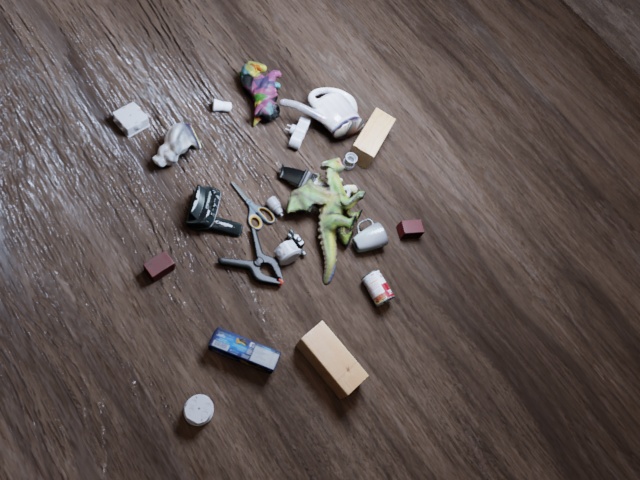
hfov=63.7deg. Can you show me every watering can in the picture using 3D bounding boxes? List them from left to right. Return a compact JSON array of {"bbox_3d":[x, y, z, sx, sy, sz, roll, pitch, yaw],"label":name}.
[{"bbox_3d":[0.026,-0.463,1.885,0.352,0.102,0.226,-25,71,-40],"label":"watering can"}]

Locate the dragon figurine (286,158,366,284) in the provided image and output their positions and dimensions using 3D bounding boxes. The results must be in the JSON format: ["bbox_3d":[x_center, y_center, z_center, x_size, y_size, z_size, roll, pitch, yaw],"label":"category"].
[{"bbox_3d":[0.005,-0.086,1.699,0.243,0.121,0.414,23,79,7],"label":"dragon figurine"}]

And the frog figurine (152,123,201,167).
[{"bbox_3d":[-0.484,-0.315,1.701,0.160,0.120,0.140,-25,40,-14],"label":"frog figurine"}]
